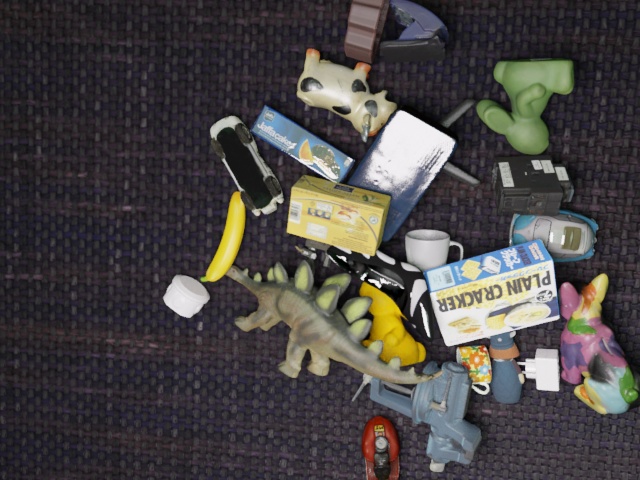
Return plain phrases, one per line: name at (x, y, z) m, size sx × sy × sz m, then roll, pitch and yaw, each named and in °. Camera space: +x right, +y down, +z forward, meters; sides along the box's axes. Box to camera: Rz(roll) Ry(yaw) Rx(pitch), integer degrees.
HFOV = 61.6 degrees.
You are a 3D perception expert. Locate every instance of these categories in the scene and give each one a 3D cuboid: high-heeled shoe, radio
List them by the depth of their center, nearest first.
high-heeled shoe at (0.107, 0.084, 0.975) m, size 0.145 × 0.086 × 0.249 m, roll -11°, pitch 51°, yaw -9°
radio at (0.138, -0.123, 0.988) m, size 0.131 × 0.073 × 0.229 m, roll 34°, pitch 113°, yaw 1°

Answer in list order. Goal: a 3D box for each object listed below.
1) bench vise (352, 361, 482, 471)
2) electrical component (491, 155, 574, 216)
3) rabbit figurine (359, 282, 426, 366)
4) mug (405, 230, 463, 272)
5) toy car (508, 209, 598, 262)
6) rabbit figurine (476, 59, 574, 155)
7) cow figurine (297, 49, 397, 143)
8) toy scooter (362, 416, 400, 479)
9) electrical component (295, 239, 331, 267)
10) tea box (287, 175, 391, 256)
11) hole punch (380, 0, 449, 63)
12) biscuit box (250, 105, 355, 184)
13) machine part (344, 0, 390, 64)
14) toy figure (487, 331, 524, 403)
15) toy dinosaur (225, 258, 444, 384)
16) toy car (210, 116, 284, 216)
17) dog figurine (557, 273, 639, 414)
bench vise at (0.191, 0.321, 1.033) m, size 0.241 × 0.129 × 0.223 m, roll 14°, pitch 117°, yaw 28°
electrical component at (0.386, -0.100, 0.979) m, size 0.134 × 0.115 × 0.058 m, roll 1°, pitch 138°, yaw 9°
rabbit figurine at (0.133, 0.155, 1.027) m, size 0.162 × 0.121 × 0.173 m, roll -14°, pitch 75°, yaw 2°
mug at (0.216, 0.040, 1.029) m, size 0.110 × 0.081 × 0.107 m, roll 1°, pitch 107°, yaw 0°
toy car at (0.440, -0.004, 0.994) m, size 0.162 × 0.103 × 0.109 m, roll 8°, pitch 97°, yaw 5°
rabbit figurine at (0.373, -0.237, 0.973) m, size 0.159 × 0.121 × 0.170 m, roll -1°, pitch 110°, yaw 6°
cow figurine at (0.052, -0.264, 1.005) m, size 0.195 × 0.085 × 0.127 m, roll 18°, pitch 90°, yaw 0°
toy scooter at (0.120, 0.444, 1.040) m, size 0.075 × 0.135 × 0.183 m, roll -3°, pitch 94°, yaw 6°
electrical component at (-0.001, -0.004, 1.051) m, size 0.078 × 0.045 × 0.102 m, roll 21°, pitch 97°, yaw 3°
tea box at (0.033, -0.046, 0.967) m, size 0.170 × 0.068 × 0.098 m, roll 16°, pitch 120°, yaw 11°
hole punch at (0.175, -0.374, 0.967) m, size 0.116 × 0.142 × 0.092 m, roll 6°, pitch 92°, yaw 15°
biscuit box at (-0.032, -0.179, 1.030) m, size 0.203 × 0.059 × 0.062 m, roll 32°, pitch 96°, yaw 1°
machine part at (0.088, -0.403, 0.949) m, size 0.056 × 0.179 × 0.179 m, roll 15°, pitch 96°, yaw 6°
toy figure at (0.356, 0.237, 1.045) m, size 0.064 × 0.058 × 0.154 m, roll -5°, pitch 90°, yaw -1°
toy dinosaur at (-0.006, 0.151, 0.973) m, size 0.472 × 0.105 × 0.198 m, roll 32°, pitch 108°, yaw 26°
toy car at (-0.142, -0.142, 1.043) m, size 0.073 × 0.056 × 0.201 m, roll -28°, pitch 96°, yaw 12°
dog figurine at (0.498, 0.175, 0.972) m, size 0.108 × 0.192 × 0.219 m, roll -14°, pitch 107°, yaw 0°
